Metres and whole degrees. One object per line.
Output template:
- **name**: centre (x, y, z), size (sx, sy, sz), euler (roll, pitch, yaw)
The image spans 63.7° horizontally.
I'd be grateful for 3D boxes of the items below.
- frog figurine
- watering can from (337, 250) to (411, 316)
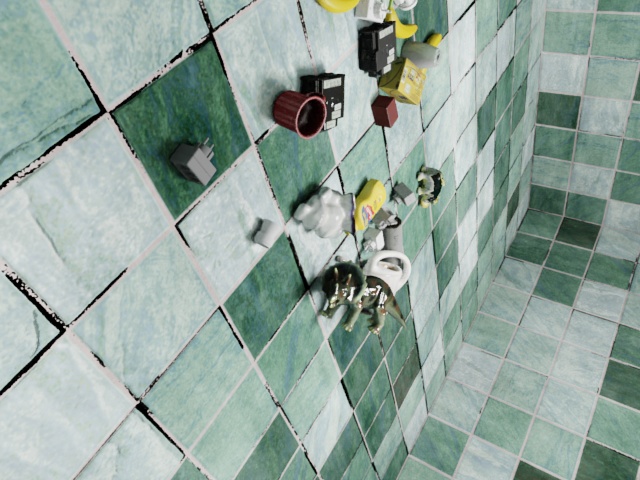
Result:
- **frog figurine**: centre (0.004, -0.066, 1.314), size (0.160, 0.125, 0.134), euler (-5, 124, -19)
- **watering can**: centre (0.158, 0.135, 1.640), size (0.348, 0.105, 0.222), euler (3, 109, -40)
